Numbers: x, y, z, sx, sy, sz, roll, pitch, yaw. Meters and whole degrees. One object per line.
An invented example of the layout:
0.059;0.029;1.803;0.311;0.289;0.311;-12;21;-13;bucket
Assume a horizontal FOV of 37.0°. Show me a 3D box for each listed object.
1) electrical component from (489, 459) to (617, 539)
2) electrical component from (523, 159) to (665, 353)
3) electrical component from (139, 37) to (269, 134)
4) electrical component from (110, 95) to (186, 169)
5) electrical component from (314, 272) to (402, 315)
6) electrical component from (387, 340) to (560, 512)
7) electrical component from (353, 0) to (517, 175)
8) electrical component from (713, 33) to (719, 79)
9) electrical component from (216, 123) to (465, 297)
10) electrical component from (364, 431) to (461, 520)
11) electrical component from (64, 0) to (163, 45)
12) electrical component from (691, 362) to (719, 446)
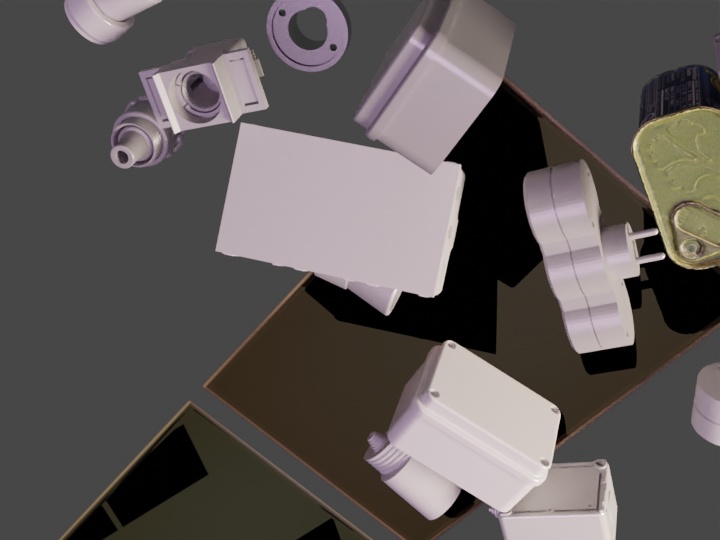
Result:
0.150;0.193;0.840;0.096;0.061;0.061;-7;118;20;electrical component
0.165;-0.010;0.719;0.074;0.052;0.138;-12;116;23;electrical component
-0.101;-0.126;0.722;0.081;0.063;0.042;-7;117;20;electrical component
-0.155;-0.092;0.759;0.048;0.062;0.048;7;122;12;electrical component
0.000;0.000;0.782;0.065;0.044;0.044;25;124;7;electrical component
0.087;0.115;0.803;0.113;0.078;0.057;32;127;-4;electrical component
0.046;-0.121;0.652;0.057;0.113;0.078;32;124;-8;electrical component
0.242;-0.112;0.620;0.051;0.080;0.080;-21;112;32;electrical component
-0.011;-0.040;0.733;0.150;0.062;0.089;12;92;9;electrical component
0.039;0.158;0.864;0.081;0.043;0.043;42;122;-10;electrical component
-0.164;-0.183;0.718;0.055;0.045;0.045;-31;108;30;electrical component
0.302;0.084;0.735;0.138;0.052;0.073;6;121;13;electrical component
